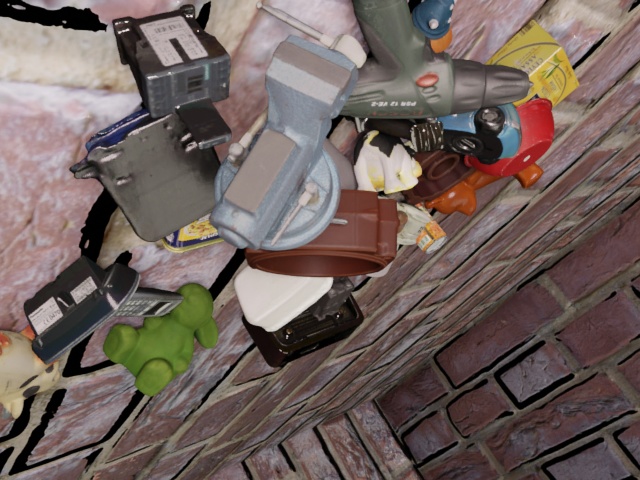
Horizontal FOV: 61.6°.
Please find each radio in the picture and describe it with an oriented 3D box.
[{"bbox_3d":[-0.030,0.160,1.096,0.229,0.131,0.073,-15,153,-35],"label":"radio"}]

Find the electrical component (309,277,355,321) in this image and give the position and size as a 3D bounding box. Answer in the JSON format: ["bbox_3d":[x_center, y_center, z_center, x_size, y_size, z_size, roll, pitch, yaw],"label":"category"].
[{"bbox_3d":[0.002,0.069,0.980,0.058,0.115,0.134,-25,156,-29],"label":"electrical component"}]

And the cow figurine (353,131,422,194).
[{"bbox_3d":[0.098,-0.116,0.768,0.068,0.098,0.167,-10,-171,26],"label":"cow figurine"}]

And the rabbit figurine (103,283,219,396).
[{"bbox_3d":[-0.223,0.148,0.860,0.170,0.121,0.159,-51,159,3],"label":"rabbit figurine"}]

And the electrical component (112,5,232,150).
[{"bbox_3d":[-0.113,-0.133,0.439,0.075,0.119,0.047,-20,154,-21],"label":"electrical component"}]

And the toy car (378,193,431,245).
[{"bbox_3d":[0.116,-0.039,0.939,0.201,0.056,0.073,13,115,-43],"label":"toy car"}]

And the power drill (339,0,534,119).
[{"bbox_3d":[0.103,-0.205,0.544,0.232,0.086,0.207,-4,156,12],"label":"power drill"}]

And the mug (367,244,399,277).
[{"bbox_3d":[0.106,0.009,1.054,0.109,0.081,0.107,-6,133,-37],"label":"mug"}]

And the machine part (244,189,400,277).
[{"bbox_3d":[-0.002,-0.002,0.740,0.201,0.087,0.201,2,166,-4],"label":"machine part"}]

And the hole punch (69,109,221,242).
[{"bbox_3d":[-0.163,-0.079,0.546,0.142,0.092,0.115,-27,128,-8],"label":"hole punch"}]

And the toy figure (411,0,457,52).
[{"bbox_3d":[0.126,-0.226,0.637,0.058,0.064,0.154,5,150,7],"label":"toy figure"}]

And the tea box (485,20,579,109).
[{"bbox_3d":[0.328,-0.251,0.828,0.098,0.068,0.169,-44,155,24],"label":"tea box"}]

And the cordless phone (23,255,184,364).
[{"bbox_3d":[-0.281,0.098,0.728,0.146,0.089,0.184,-37,160,8],"label":"cordless phone"}]

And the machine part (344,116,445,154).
[{"bbox_3d":[0.092,-0.144,0.663,0.084,0.139,0.039,-13,123,-34],"label":"machine part"}]

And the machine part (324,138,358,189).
[{"bbox_3d":[0.001,-0.091,0.716,0.079,0.079,0.243,-38,155,12],"label":"machine part"}]

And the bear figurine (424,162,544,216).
[{"bbox_3d":[0.303,-0.101,1.019,0.196,0.132,0.120,-46,168,13],"label":"bear figurine"}]

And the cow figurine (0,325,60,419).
[{"bbox_3d":[-0.411,0.169,0.695,0.127,0.085,0.194,-39,159,-2],"label":"cow figurine"}]

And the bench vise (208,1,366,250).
[{"bbox_3d":[-0.027,-0.079,0.528,0.240,0.129,0.223,89,18,-74],"label":"bench vise"}]

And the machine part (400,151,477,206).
[{"bbox_3d":[0.201,-0.135,0.911,0.179,0.056,0.179,-26,155,-13],"label":"machine part"}]

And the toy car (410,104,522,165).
[{"bbox_3d":[0.212,-0.178,0.770,0.109,0.162,0.103,54,53,-62],"label":"toy car"}]
